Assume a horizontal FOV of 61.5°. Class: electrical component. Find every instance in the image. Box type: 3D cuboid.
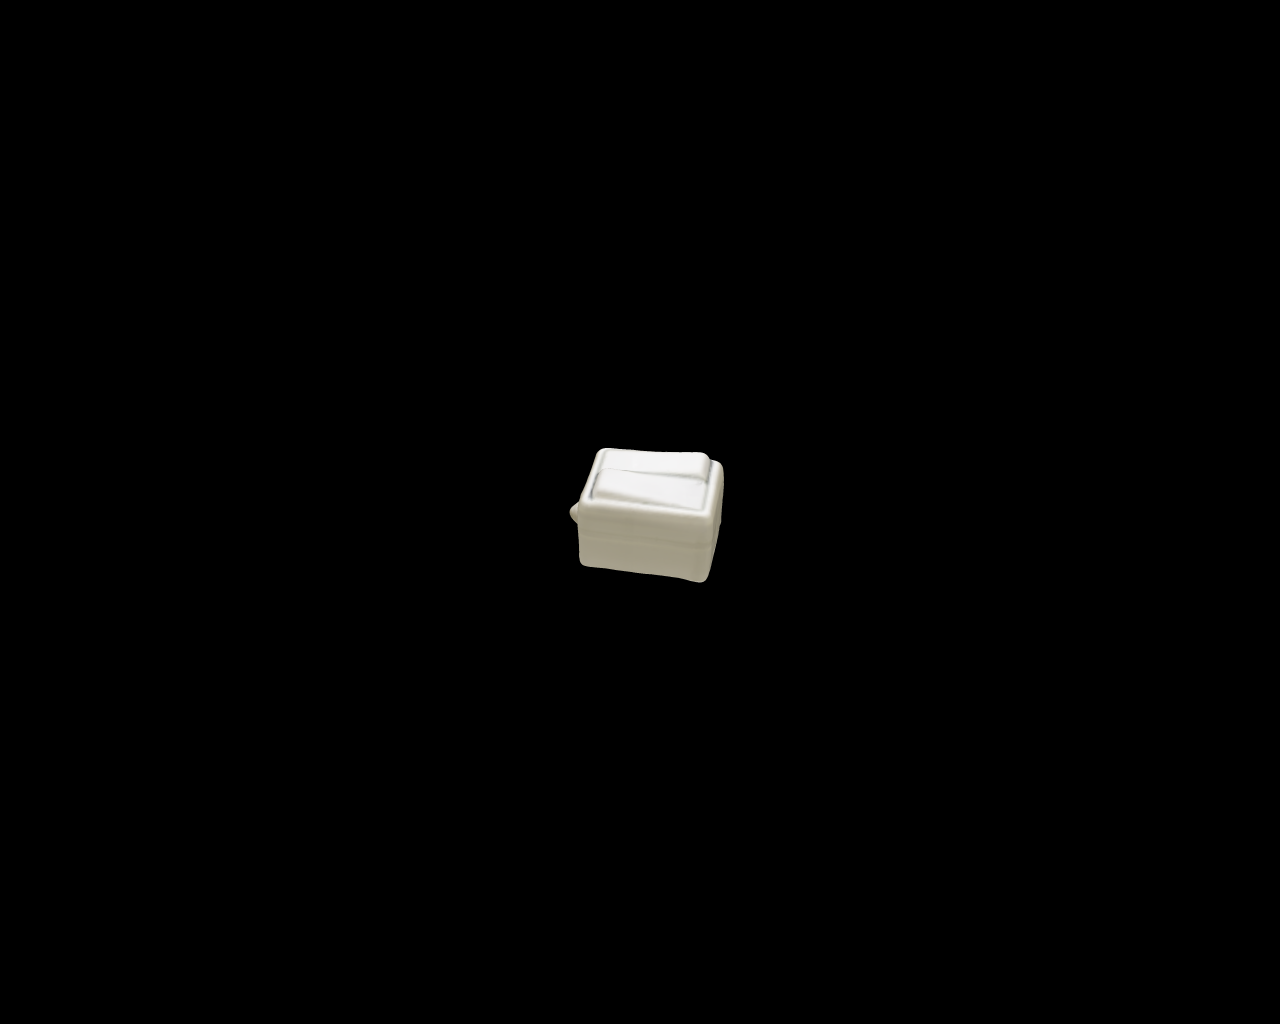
[{"bbox_3d":[0.001,-0.003,0.650,0.096,0.061,0.062,7,40,9],"label":"electrical component"}]
